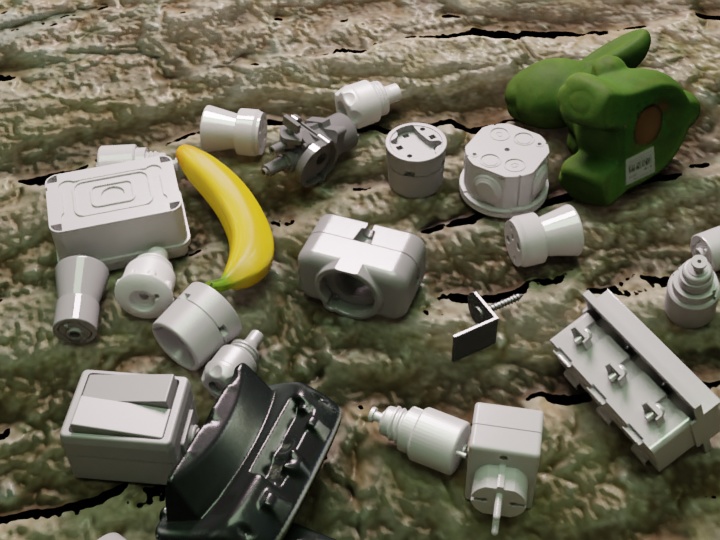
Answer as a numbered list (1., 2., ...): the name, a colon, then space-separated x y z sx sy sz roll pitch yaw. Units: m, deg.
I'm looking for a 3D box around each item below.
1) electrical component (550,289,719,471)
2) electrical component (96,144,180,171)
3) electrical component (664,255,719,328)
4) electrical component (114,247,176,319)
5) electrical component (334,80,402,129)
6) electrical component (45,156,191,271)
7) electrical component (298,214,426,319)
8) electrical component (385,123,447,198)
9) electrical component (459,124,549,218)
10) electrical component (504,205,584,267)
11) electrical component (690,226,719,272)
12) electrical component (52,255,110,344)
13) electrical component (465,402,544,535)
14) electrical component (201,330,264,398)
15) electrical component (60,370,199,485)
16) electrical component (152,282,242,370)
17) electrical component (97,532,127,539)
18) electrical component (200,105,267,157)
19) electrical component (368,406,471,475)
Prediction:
1. electrical component: 0.199 0.081 0.786 0.063 0.078 0.121 -37 52 -2
2. electrical component: -0.206 -0.095 0.989 0.078 0.040 0.040 -3 46 -1
3. electrical component: 0.263 0.014 0.845 0.040 0.078 0.040 -5 58 8
4. electrical component: -0.173 0.006 0.887 0.048 0.048 0.062 2 39 4
5. electrical component: 0.010 -0.164 1.046 0.062 0.043 0.043 -22 49 -19
6. electrical component: -0.209 -0.046 0.929 0.113 0.057 0.078 -12 47 -9
7. electrical component: 0.000 0.000 0.879 0.095 0.053 0.059 14 48 15
8. electrical component: 0.051 -0.098 0.978 0.055 0.047 0.055 -1 46 1
9. electrical component: 0.130 -0.089 0.963 0.080 0.051 0.080 -1 46 1
10. electrical component: 0.155 -0.028 0.908 0.055 0.045 0.045 -12 47 -10
11. electrical component: 0.312 -0.022 0.901 0.065 0.044 0.044 -19 48 -10
12. electrical component: -0.228 0.026 0.871 0.044 0.044 0.065 -3 51 -2
13. electrical component: 0.096 0.142 0.730 0.047 0.065 0.076 7 46 8
14. electrical component: -0.094 0.070 0.828 0.035 0.035 0.061 18 47 19
15. electrical component: -0.158 0.111 0.772 0.096 0.061 0.061 4 46 5
16. electrical component: -0.129 0.045 0.841 0.055 0.055 0.047 28 57 26
17. electrical component: -0.153 0.204 0.687 0.047 0.055 0.055 26 52 20
18. electrical component: -0.119 -0.131 1.017 0.055 0.045 0.045 6 46 7
19. electrical component: 0.043 0.117 0.773 0.078 0.040 0.040 19 49 19
